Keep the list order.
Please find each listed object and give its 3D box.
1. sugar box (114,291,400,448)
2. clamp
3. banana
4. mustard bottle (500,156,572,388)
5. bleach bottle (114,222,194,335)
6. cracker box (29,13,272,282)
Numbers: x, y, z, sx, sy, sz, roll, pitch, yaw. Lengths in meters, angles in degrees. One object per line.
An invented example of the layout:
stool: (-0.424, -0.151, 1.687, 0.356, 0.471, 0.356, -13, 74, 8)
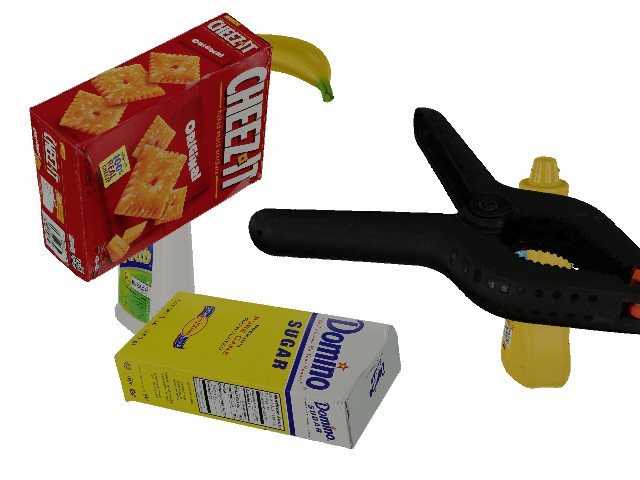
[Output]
sugar box: (-0.042, 0.084, 0.737, 0.176, 0.048, 0.093, 5, 31, 25)
clamp: (0.077, -0.002, 0.566, 0.164, 0.036, 0.210, -30, 45, -33)
banana: (-0.069, -0.187, 1.104, 0.198, 0.037, 0.069, 10, 44, 20)
mustard bottle: (0.188, 0.023, 0.917, 0.058, 0.192, 0.096, -1, 18, 2)
bleach bottle: (-0.180, -0.016, 1.149, 0.067, 0.251, 0.103, -19, 34, -36)
cracker box: (-0.142, -0.081, 0.933, 0.072, 0.164, 0.213, 39, 53, 25)
